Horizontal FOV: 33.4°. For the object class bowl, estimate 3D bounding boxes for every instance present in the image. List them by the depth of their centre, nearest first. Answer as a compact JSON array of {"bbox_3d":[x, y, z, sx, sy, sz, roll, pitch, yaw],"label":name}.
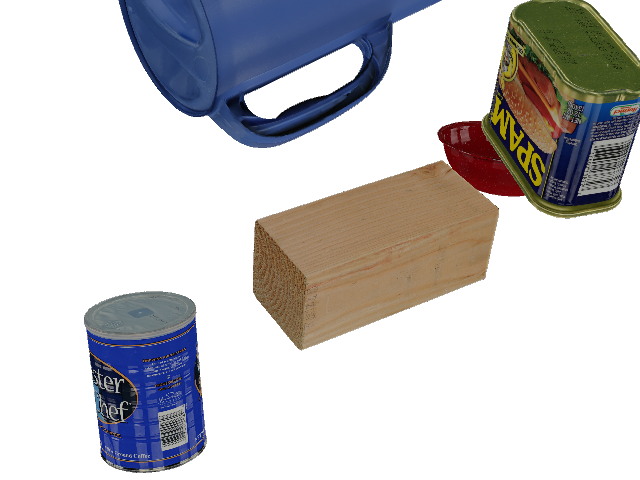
[{"bbox_3d":[0.215,-0.093,1.260,0.162,0.055,0.162,5,23,-2],"label":"bowl"}]

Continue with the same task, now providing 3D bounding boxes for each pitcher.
[{"bbox_3d":[-0.009,-0.181,0.766,0.242,0.149,0.145,-26,41,-26],"label":"pitcher"}]

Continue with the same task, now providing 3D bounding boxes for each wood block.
[{"bbox_3d":[0.049,0.010,0.978,0.205,0.090,0.091,-19,44,-26],"label":"wood block"}]

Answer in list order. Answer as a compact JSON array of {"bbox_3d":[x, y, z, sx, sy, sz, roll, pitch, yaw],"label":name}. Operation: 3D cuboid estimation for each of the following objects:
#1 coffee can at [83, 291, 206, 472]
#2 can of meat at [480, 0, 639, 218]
[{"bbox_3d":[-0.163,0.131,1.004,0.103,0.140,0.103,-3,18,1],"label":"coffee can"},{"bbox_3d":[0.138,-0.078,0.608,0.057,0.084,0.102,-9,45,-15],"label":"can of meat"}]
